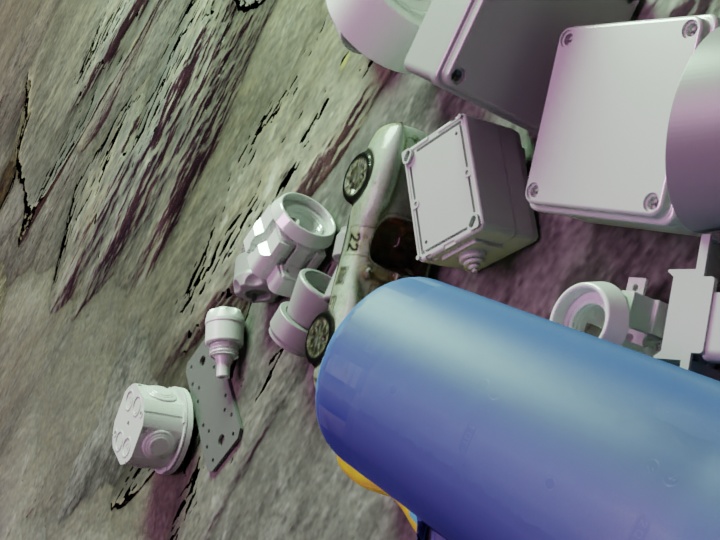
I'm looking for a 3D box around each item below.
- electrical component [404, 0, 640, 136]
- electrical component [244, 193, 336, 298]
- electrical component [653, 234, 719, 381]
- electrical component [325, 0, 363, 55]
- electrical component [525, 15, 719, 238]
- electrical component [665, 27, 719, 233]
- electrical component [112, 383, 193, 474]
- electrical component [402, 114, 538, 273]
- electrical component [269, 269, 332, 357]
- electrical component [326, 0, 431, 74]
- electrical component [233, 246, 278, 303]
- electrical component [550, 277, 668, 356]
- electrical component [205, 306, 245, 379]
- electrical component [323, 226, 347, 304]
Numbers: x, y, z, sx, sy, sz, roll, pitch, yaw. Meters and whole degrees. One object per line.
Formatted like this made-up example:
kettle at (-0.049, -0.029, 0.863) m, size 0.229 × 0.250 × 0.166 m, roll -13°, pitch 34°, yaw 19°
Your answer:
electrical component at (0.100, -0.148, 0.664) m, size 0.108 × 0.109 × 0.056 m, roll -65°, pitch 31°, yaw 9°
electrical component at (-0.056, -0.025, 0.873) m, size 0.057 × 0.058 × 0.078 m, roll -53°, pitch 37°, yaw 30°
electrical component at (0.183, 0.027, 0.516) m, size 0.064 × 0.042 × 0.081 m, roll -1°, pitch 74°, yaw 54°
electrical component at (0.003, -0.211, 0.887) m, size 0.055 × 0.055 × 0.047 m, roll -45°, pitch 45°, yaw 33°
electrical component at (0.154, -0.078, 0.590) m, size 0.109 × 0.056 × 0.108 m, roll 13°, pitch 91°, yaw 57°
electrical component at (0.188, -0.068, 0.510) m, size 0.064 × 0.099 × 0.099 m, roll -2°, pitch 72°, yaw 49°
electrical component at (-0.188, 0.143, 0.979) m, size 0.080 × 0.051 × 0.080 m, roll -31°, pitch 51°, yaw 50°
electrical component at (0.074, -0.042, 0.696) m, size 0.062 × 0.061 × 0.096 m, roll -30°, pitch 59°, yaw 46°
electrical component at (-0.040, 0.033, 0.831) m, size 0.055 × 0.045 × 0.045 m, roll -58°, pitch 35°, yaw 20°
electrical component at (0.026, -0.195, 0.801) m, size 0.060 × 0.108 × 0.108 m, roll -46°, pitch 40°, yaw 42°
electrical component at (-0.085, -0.006, 0.919) m, size 0.043 × 0.043 × 0.062 m, roll -29°, pitch 50°, yaw 45°
electrical component at (0.134, 0.034, 0.570) m, size 0.048 × 0.055 × 0.066 m, roll 4°, pitch 77°, yaw 56°
electrical component at (-0.119, 0.065, 0.939) m, size 0.035 × 0.035 × 0.061 m, roll -27°, pitch 55°, yaw 46°
electrical component at (0.000, 0.000, 0.791) m, size 0.045 × 0.045 × 0.055 m, roll -6°, pitch 69°, yaw 54°
